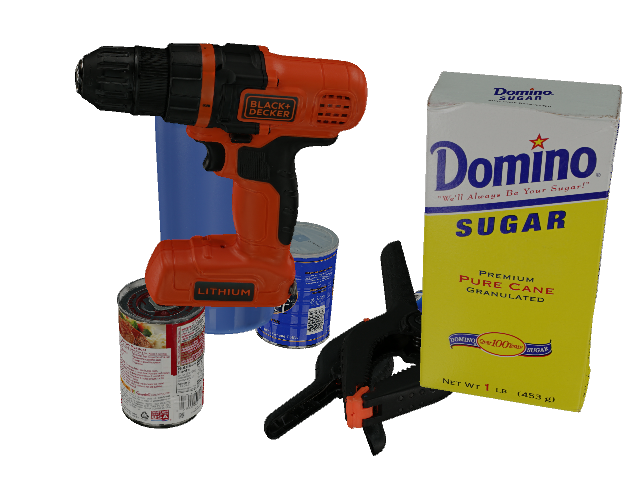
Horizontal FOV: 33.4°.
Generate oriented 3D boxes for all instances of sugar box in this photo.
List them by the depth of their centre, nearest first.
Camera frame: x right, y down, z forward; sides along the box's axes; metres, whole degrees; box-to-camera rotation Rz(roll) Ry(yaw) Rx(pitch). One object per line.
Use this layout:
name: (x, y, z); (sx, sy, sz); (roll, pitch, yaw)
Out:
sugar box: (0.101, 0.003, 0.561); (0.093, 0.176, 0.048); (7, 33, 16)

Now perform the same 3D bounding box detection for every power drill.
power drill: (-0.072, -0.042, 0.710); (0.184, 0.188, 0.057); (3, 37, -13)

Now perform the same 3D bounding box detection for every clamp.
clamp: (0.071, 0.069, 0.822); (0.165, 0.036, 0.209); (22, 40, 34)
clamp: (0.033, 0.144, 1.049); (0.120, 0.039, 0.171); (16, 46, 24)

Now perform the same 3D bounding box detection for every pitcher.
pitcher: (-0.089, -0.041, 1.031); (0.149, 0.243, 0.145); (-2, 14, -15)

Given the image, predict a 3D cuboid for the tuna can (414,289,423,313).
tuna can: (0.129, 0.103, 1.260); (0.033, 0.086, 0.086); (-36, 16, -24)

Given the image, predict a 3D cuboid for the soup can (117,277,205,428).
soup can: (-0.125, 0.088, 0.843); (0.068, 0.102, 0.068); (3, 28, -2)

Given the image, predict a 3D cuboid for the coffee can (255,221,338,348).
coffee can: (-0.032, 0.058, 1.421); (0.103, 0.140, 0.103); (4, 24, -2)
